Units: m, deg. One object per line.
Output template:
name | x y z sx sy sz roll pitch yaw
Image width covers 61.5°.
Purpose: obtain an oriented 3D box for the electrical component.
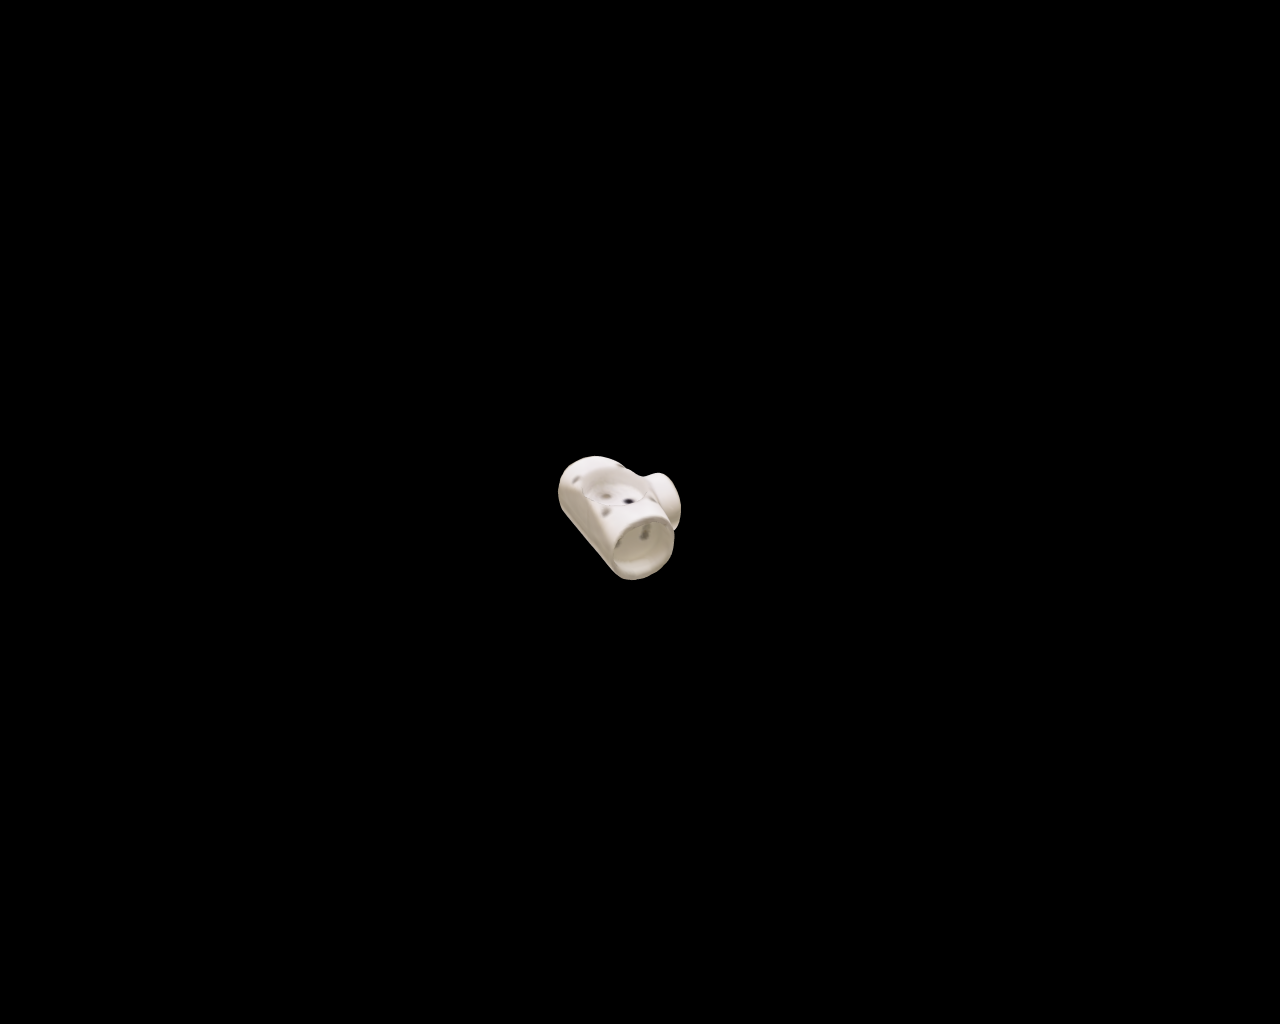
electrical component | 0.001 -0.003 0.650 0.079 0.044 0.077 -16 37 -22
